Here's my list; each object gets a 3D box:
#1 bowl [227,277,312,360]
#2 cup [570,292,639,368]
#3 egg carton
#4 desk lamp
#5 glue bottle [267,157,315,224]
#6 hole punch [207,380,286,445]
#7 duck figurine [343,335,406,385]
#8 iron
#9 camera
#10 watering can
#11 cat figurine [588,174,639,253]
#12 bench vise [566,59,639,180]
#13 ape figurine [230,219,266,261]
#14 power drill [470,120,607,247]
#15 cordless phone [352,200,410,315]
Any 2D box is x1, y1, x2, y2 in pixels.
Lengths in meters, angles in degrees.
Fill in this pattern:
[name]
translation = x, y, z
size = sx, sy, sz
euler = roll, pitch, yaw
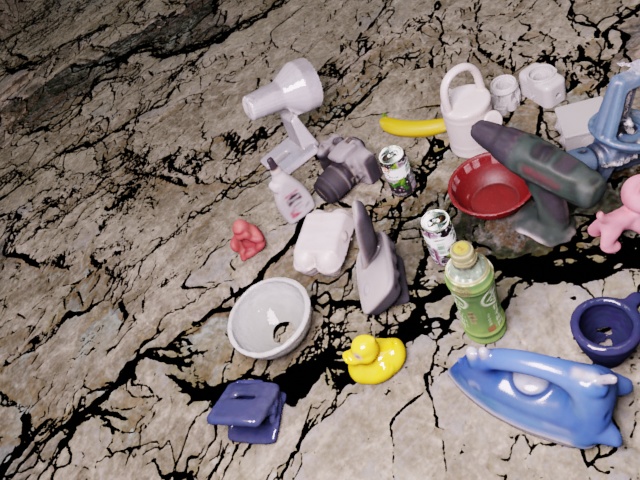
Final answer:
[bowl]
translation = -0.083, 0.156, 1.062
size = 0.167, 0.075, 0.167
euler = -14, 49, 16
[cup]
translation = 0.418, 0.132, 0.820
size = 0.118, 0.095, 0.091
euler = -40, 47, -9
[egg carton]
translation = 0.011, 0.004, 1.145
size = 0.107, 0.070, 0.150
euler = -1, 53, 26
[desk lamp]
translation = -0.076, -0.285, 1.325
size = 0.203, 0.214, 0.117
euler = -41, 47, -9
[glue bottle]
translation = -0.073, -0.111, 1.209
size = 0.078, 0.174, 0.037
euler = -41, 47, -10
[hole punch]
translation = -0.124, 0.282, 0.968
size = 0.108, 0.091, 0.101
euler = -5, 51, 23
[duck figurine]
translation = 0.086, 0.186, 0.946
size = 0.104, 0.086, 0.077
euler = -25, 47, 6
[iron]
translation = 0.289, 0.193, 0.802
size = 0.257, 0.142, 0.119
euler = 9, 58, 32
[camera]
translation = 0.037, -0.156, 1.242
size = 0.137, 0.101, 0.142
euler = -46, 48, -14
[watering can]
translation = 0.297, -0.261, 1.135
size = 0.172, 0.195, 0.101
euler = 26, 68, 39
[cat figurine]
translation = 0.498, -0.056, 0.919
size = 0.128, 0.118, 0.067
euler = -29, 46, 2
[bench vise]
translation = 0.486, -0.175, 0.952
size = 0.207, 0.220, 0.121
euler = -43, 47, -11
[ape figurine]
translation = -0.159, -0.009, 1.223
size = 0.077, 0.092, 0.076
euler = 6, 56, 30
[power drill]
translation = 0.358, -0.090, 0.953
size = 0.076, 0.209, 0.228
euler = -46, 48, -14
[cordless phone]
translation = 0.087, 0.031, 1.005
size = 0.094, 0.186, 0.147
euler = -19, 47, 11
